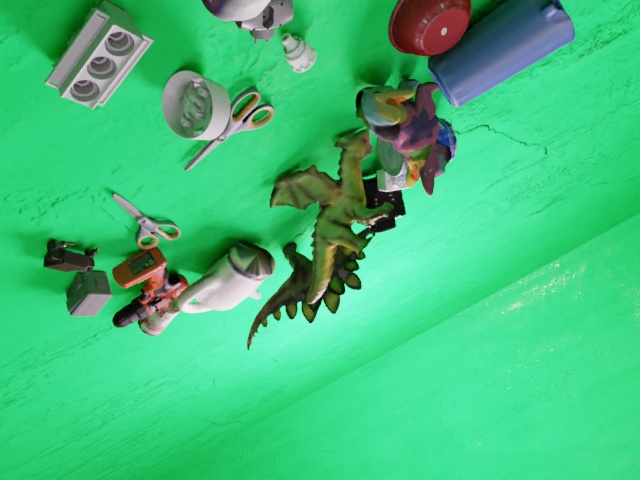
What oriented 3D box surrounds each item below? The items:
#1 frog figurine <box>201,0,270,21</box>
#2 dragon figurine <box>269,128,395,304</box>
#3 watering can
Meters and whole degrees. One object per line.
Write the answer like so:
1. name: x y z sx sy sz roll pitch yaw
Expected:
1. frog figurine: -0.073 -0.336 0.630 0.160 0.124 0.135 -16 163 -24
2. dragon figurine: 0.003 -0.056 1.119 0.242 0.124 0.406 34 106 -10
3. watering can: -0.197 0.099 1.270 0.222 0.105 0.348 -41 163 22
